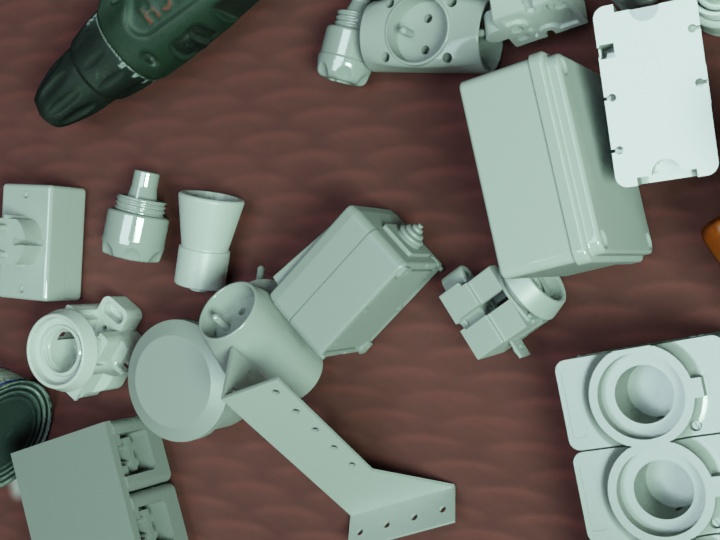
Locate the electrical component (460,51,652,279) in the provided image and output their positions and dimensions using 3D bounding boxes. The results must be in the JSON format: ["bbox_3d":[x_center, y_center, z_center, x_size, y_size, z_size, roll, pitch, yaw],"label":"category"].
[{"bbox_3d":[0.108,-0.052,0.582,0.056,0.109,0.108,-15,84,28],"label":"electrical component"}]

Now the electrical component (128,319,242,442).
[{"bbox_3d":[-0.111,0.072,0.722,0.080,0.051,0.080,0,90,26],"label":"electrical component"}]

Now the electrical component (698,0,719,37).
[{"bbox_3d":[0.191,-0.148,0.567,0.043,0.062,0.043,0,90,26],"label":"electrical component"}]

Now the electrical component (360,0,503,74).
[{"bbox_3d":[0.045,-0.159,0.649,0.077,0.044,0.079,6,93,27],"label":"electrical component"}]

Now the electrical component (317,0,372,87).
[{"bbox_3d":[-0.005,-0.149,0.679,0.035,0.035,0.061,17,95,25],"label":"electrical component"}]

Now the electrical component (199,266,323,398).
[{"bbox_3d":[-0.062,0.033,0.690,0.044,0.077,0.079,-20,44,23],"label":"electrical component"}]

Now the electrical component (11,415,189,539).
[{"bbox_3d":[-0.171,0.184,0.746,0.089,0.062,0.150,-20,81,25],"label":"electrical component"}]

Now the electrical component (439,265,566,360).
[{"bbox_3d":[0.086,0.017,0.629,0.055,0.048,0.066,-39,73,29],"label":"electrical component"}]

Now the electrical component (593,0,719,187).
[{"bbox_3d":[0.152,-0.090,0.549,0.050,0.056,0.089,-8,94,19],"label":"electrical component"}]

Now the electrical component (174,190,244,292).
[{"bbox_3d":[-0.104,-0.018,0.725,0.044,0.044,0.065,14,101,26],"label":"electrical component"}]

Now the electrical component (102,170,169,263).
[{"bbox_3d":[-0.154,-0.038,0.748,0.043,0.043,0.062,14,95,26],"label":"electrical component"}]

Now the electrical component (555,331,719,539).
[{"bbox_3d":[0.168,0.114,0.579,0.089,0.062,0.150,-13,84,26],"label":"electrical component"}]

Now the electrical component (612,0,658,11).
[{"bbox_3d":[0.150,-0.180,0.597,0.043,0.043,0.062,-27,78,24],"label":"electrical component"}]

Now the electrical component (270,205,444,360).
[{"bbox_3d":[0.000,0.000,0.661,0.096,0.062,0.061,-48,71,18],"label":"electrical component"}]

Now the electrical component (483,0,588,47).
[{"bbox_3d":[0.100,-0.166,0.615,0.066,0.048,0.055,-14,70,27],"label":"electrical component"}]

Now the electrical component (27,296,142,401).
[{"bbox_3d":[-0.197,0.056,0.761,0.058,0.057,0.078,38,106,21],"label":"electrical component"}]

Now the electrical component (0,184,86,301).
[{"bbox_3d":[-0.242,-0.020,0.773,0.047,0.076,0.083,4,92,26],"label":"electrical component"}]
